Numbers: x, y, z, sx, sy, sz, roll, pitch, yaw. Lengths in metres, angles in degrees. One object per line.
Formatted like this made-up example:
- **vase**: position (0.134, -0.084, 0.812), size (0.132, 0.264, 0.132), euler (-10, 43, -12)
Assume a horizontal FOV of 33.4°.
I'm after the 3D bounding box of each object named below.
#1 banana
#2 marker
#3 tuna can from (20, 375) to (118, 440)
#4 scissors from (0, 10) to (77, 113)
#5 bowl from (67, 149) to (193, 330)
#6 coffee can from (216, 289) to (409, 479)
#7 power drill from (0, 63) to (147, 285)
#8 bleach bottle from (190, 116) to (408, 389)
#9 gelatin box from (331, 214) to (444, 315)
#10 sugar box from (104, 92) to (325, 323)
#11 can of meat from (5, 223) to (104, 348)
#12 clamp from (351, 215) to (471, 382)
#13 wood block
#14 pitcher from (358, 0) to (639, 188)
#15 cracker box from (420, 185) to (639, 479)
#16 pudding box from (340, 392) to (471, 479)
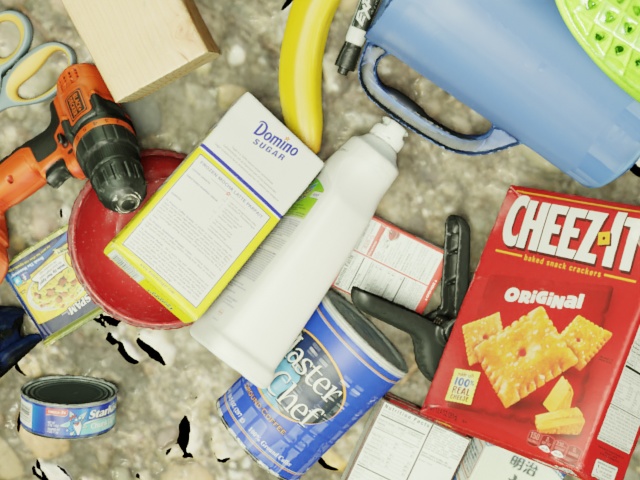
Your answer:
- **banana**: position (-0.001, -0.173, 0.920), size (0.070, 0.037, 0.198), euler (29, 106, 33)
- **marker**: position (0.041, -0.202, 0.932), size (0.020, 0.020, 0.121), euler (21, 98, 0)
- **tuna can**: position (-0.225, 0.150, 0.958), size (0.086, 0.086, 0.034), euler (5, 99, 2)
- **scissors**: position (-0.313, -0.129, 0.960), size (0.202, 0.016, 0.096), euler (-31, 94, 6)
- **bowl**: position (-0.133, -0.004, 0.917), size (0.162, 0.055, 0.162), euler (2, 82, -18)
- **coffee can**: position (-0.007, 0.128, 0.936), size (0.103, 0.103, 0.140), euler (44, 97, -3)
- **power drill**: position (-0.232, -0.044, 0.903), size (0.188, 0.184, 0.057), euler (-38, 135, 10)
- **bleach bottle**: position (-0.006, 0.001, 0.905), size (0.068, 0.103, 0.251), euler (40, 82, -21)
- **gelatin box**: position (0.062, 0.025, 0.955), size (0.089, 0.030, 0.073), euler (26, 98, -3)
- **sugar box**: position (-0.085, -0.028, 0.882), size (0.093, 0.048, 0.176), euler (43, 68, -11)
- **can of meat**: position (-0.223, 0.035, 0.958), size (0.102, 0.057, 0.084), euler (-31, 93, 6)
- **clamp**: position (0.099, 0.075, 0.930), size (0.120, 0.039, 0.171), euler (-25, 111, -9)
- **wood block**: position (-0.175, -0.229, 0.903), size (0.091, 0.090, 0.206), euler (-27, 96, 6)
- **pitcher**: position (0.160, -0.145, 0.885), size (0.243, 0.149, 0.145), euler (37, 63, -6)
- **cracker box**: position (0.194, 0.072, 0.864), size (0.072, 0.164, 0.213), euler (28, 81, -42)
- **pudding box**: position (0.075, 0.207, 0.976), size (0.090, 0.039, 0.113), euler (25, 95, 2)
